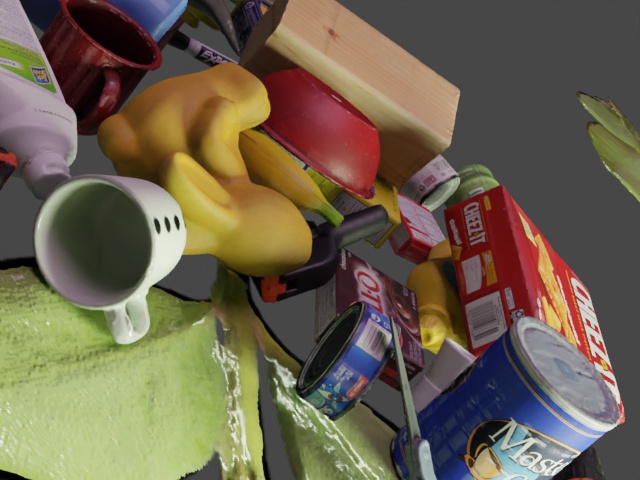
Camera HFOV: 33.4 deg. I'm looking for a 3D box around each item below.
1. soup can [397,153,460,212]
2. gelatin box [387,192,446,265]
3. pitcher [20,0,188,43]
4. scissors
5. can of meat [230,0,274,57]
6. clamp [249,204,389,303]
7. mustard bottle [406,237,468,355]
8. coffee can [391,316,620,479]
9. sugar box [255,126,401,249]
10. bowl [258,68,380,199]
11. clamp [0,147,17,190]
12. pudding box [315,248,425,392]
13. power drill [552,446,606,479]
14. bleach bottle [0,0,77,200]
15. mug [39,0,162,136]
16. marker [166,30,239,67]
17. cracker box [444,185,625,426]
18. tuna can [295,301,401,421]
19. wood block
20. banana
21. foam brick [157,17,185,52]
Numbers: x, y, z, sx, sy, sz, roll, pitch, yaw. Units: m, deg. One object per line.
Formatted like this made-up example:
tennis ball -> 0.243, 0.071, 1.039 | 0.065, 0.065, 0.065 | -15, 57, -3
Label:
soup can -> 0.106, -0.087, 1.236 | 0.102, 0.069, 0.068 | 51, 25, 18
gelatin box -> 0.099, -0.009, 1.140 | 0.073, 0.030, 0.089 | 25, 29, -38
pitcher -> -0.228, -0.255, 0.903 | 0.242, 0.145, 0.149 | 42, 6, -15
scissors -> 0.077, 0.159, 0.737 | 0.096, 0.016, 0.202 | 34, 47, -51
can of meat -> -0.052, -0.230, 1.252 | 0.102, 0.058, 0.084 | 24, 31, -34
clamp -> -0.006, 0.001, 0.899 | 0.120, 0.039, 0.171 | 4, 32, 6
mustard bottle -> 0.123, 0.061, 1.015 | 0.096, 0.058, 0.191 | 63, 24, -4
coffee can -> 0.136, 0.140, 0.798 | 0.102, 0.140, 0.103 | 34, 25, -18
sugar box -> -0.001, -0.071, 1.071 | 0.176, 0.048, 0.093 | 35, 24, -19
bowl -> 0.000, -0.107, 0.972 | 0.162, 0.055, 0.162 | 36, 11, -9
clamp -> -0.262, -0.041, 0.620 | 0.209, 0.036, 0.165 | 11, 38, -51
pudding box -> 0.041, 0.065, 0.907 | 0.090, 0.039, 0.113 | 33, 24, -18
power drill -> 0.270, 0.269, 0.894 | 0.187, 0.057, 0.184 | 36, 28, -8
bleach bottle -> -0.246, -0.131, 0.772 | 0.102, 0.068, 0.251 | 8, 43, -51
mug -> -0.182, -0.130, 0.841 | 0.093, 0.082, 0.117 | 21, 31, -39
marker -> -0.117, -0.195, 1.136 | 0.120, 0.020, 0.020 | 24, 29, -36
cracker box -> 0.203, 0.073, 1.004 | 0.213, 0.072, 0.164 | 41, 33, -43
tuna can -> 0.019, 0.087, 0.777 | 0.033, 0.086, 0.086 | 36, 24, -9
wood block -> 0.030, -0.156, 1.067 | 0.206, 0.090, 0.090 | 32, 46, -18
banana -> -0.056, -0.068, 0.926 | 0.198, 0.037, 0.069 | 40, -13, 46
foam brick -> -0.180, -0.212, 1.025 | 0.078, 0.051, 0.053 | 39, 24, -7
